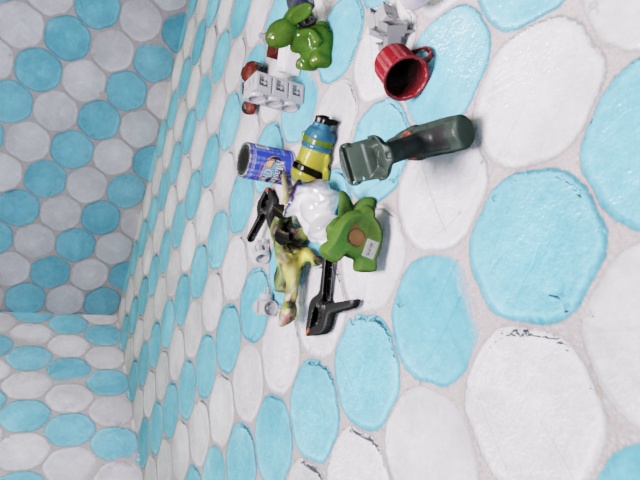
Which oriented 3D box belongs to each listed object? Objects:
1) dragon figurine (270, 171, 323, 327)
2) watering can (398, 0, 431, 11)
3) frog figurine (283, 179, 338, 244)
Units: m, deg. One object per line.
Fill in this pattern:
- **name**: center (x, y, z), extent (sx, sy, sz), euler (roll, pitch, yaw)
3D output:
- **dragon figurine**: center (-0.094, 0.035, 1.337), extent (0.420, 0.122, 0.237), euler (-99, 25, -43)
- **watering can**: center (0.223, -0.602, 0.942), extent (0.225, 0.104, 0.347), euler (12, 93, 59)
- **frog figurine**: center (0.004, -0.061, 1.209), extent (0.161, 0.124, 0.135), euler (41, 115, 15)
